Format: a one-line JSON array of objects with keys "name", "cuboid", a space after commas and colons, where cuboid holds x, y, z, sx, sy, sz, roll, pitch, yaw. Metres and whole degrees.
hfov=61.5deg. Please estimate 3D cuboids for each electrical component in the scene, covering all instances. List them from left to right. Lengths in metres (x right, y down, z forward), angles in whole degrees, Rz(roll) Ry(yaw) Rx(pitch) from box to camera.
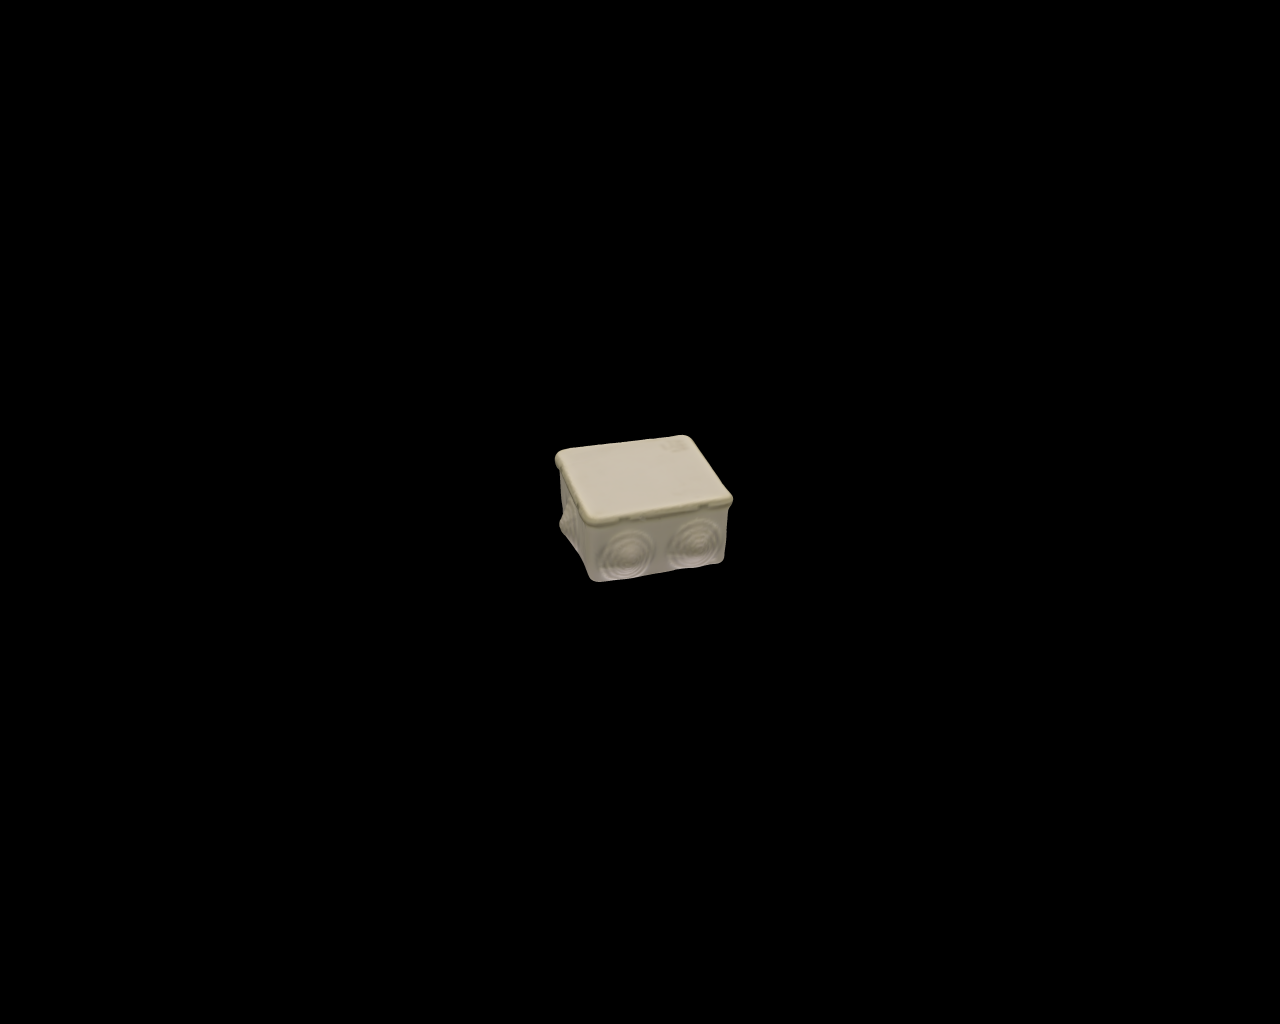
[{"name": "electrical component", "cuboid": [0.001, -0.003, 0.650, 0.100, 0.048, 0.100, -8, 32, -14]}]
